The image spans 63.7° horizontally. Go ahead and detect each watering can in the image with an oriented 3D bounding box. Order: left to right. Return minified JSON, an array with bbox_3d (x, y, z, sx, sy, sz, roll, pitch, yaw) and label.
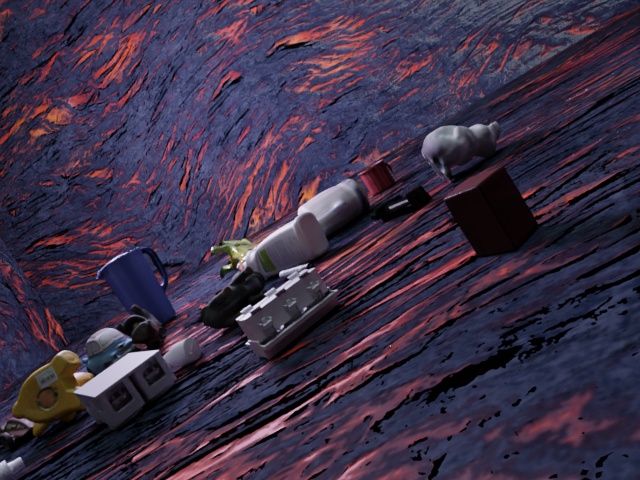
[{"bbox_3d":[0.004,-0.069,1.366,0.226,0.103,0.347,-32,9,-13],"label":"watering can"}]

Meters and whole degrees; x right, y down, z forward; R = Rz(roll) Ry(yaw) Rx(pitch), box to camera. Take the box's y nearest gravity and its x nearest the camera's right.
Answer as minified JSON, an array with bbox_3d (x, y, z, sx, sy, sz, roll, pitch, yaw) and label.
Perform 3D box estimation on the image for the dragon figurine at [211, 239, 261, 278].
[{"bbox_3d":[-0.214,0.031,1.730,0.242,0.121,0.416,-11,14,14],"label":"dragon figurine"}]

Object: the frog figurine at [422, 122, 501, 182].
[{"bbox_3d":[0.298,-0.205,1.076,0.159,0.124,0.137,-42,-14,7],"label":"frog figurine"}]
